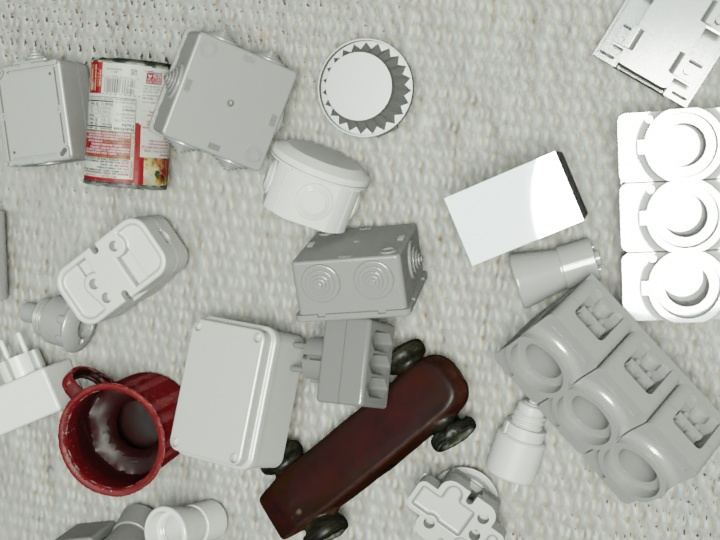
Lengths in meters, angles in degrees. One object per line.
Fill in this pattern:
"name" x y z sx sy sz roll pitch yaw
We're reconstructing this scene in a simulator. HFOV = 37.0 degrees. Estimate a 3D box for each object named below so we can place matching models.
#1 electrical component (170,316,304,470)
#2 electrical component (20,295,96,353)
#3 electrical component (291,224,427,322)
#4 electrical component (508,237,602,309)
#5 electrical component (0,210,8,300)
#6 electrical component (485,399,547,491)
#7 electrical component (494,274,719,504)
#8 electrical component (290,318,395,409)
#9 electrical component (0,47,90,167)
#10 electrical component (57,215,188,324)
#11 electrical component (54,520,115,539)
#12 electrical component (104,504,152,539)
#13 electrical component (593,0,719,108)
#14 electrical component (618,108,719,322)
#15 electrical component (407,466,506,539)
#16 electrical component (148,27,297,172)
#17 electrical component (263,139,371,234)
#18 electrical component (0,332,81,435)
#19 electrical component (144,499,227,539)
"electrical component" -0.099 0.098 0.862 0.078 0.057 0.113 8 85 30
"electrical component" -0.261 0.042 0.922 0.062 0.048 0.048 13 99 19
"electrical component" 0.000 0.000 0.827 0.100 0.099 0.048 -4 108 14
"electrical component" 0.151 0.000 0.821 0.065 0.044 0.044 -17 92 10
"electrical component" -0.346 -0.013 0.935 0.079 0.043 0.077 1 96 13
"electrical component" 0.126 0.131 0.840 0.040 0.040 0.078 19 100 11
"electrical component" 0.181 0.092 0.790 0.150 0.062 0.089 48 147 4
"electrical component" -0.019 0.070 0.833 0.077 0.047 0.065 3 82 26
"electrical component" -0.259 -0.135 0.892 0.062 0.061 0.096 -6 95 14
"electrical component" -0.194 -0.001 0.892 0.095 0.059 0.053 -35 87 14
"electrical component" -0.253 0.261 0.941 0.077 0.047 0.065 -9 94 14
"electrical component" -0.196 0.230 0.914 0.044 0.065 0.044 3 114 8
"electrical component" 0.233 -0.189 0.769 0.079 0.063 0.121 32 102 8
"electrical component" 0.236 -0.041 0.784 0.089 0.062 0.150 -2 96 14
"electrical component" 0.079 0.188 0.848 0.078 0.057 0.058 34 103 8
"electrical component" -0.106 -0.132 0.839 0.100 0.048 0.099 20 95 -24
"electrical component" -0.036 -0.067 0.838 0.080 0.080 0.051 25 107 10
"electrical component" -0.289 0.092 0.931 0.066 0.047 0.076 -23 90 14
"electrical component" -0.142 0.214 0.899 0.044 0.065 0.044 0 89 30
